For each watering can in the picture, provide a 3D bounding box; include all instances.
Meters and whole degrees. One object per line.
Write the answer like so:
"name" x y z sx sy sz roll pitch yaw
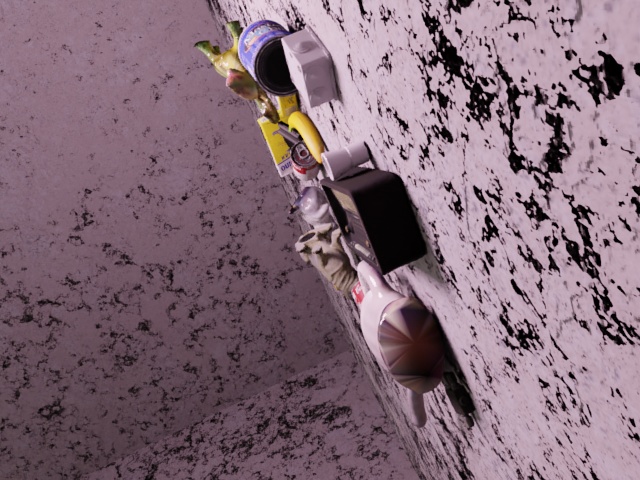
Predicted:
"watering can" 0.148 0.199 0.890 0.224 0.104 0.346 -165 52 -82

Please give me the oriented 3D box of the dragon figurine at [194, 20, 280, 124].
"dragon figurine" -0.175 -0.381 1.240 0.242 0.122 0.413 60 -172 -7

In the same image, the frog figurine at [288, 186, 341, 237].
"frog figurine" 0.004 -0.071 1.402 0.159 0.124 0.136 30 167 -5
